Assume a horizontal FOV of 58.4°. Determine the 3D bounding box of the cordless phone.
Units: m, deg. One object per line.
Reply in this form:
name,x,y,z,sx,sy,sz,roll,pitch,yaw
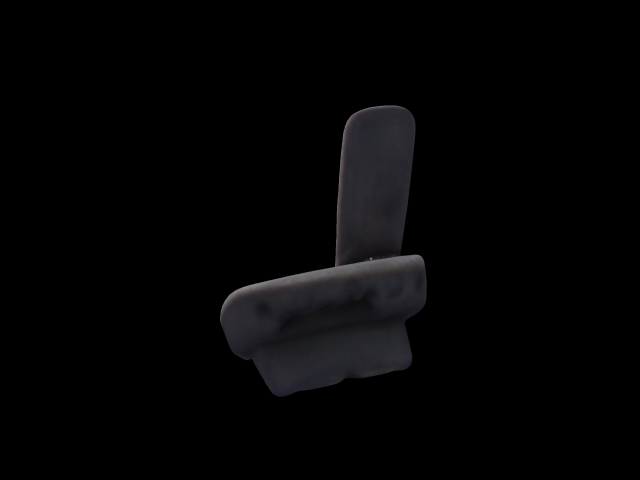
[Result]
cordless phone,0.004,0.001,0.400,0.148,0.185,0.093,-10,23,-26
